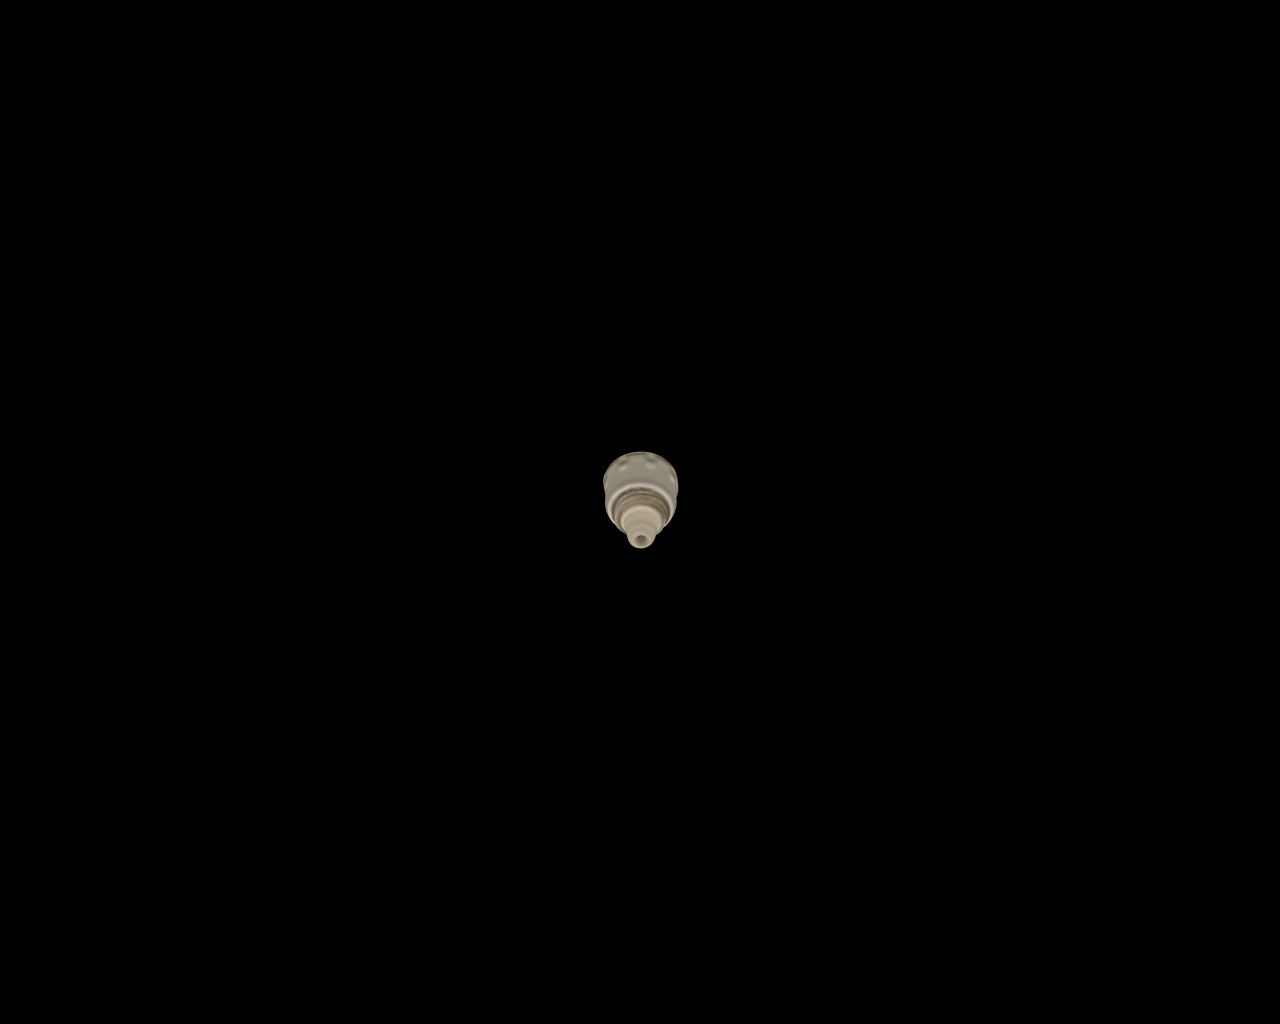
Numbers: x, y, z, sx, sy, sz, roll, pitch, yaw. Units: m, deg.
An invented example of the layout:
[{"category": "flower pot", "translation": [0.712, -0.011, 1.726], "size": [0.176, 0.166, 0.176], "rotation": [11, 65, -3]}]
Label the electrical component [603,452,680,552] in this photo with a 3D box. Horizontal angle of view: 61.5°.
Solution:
[{"category": "electrical component", "translation": [0.001, -0.003, 0.650], "size": [0.048, 0.048, 0.062], "rotation": [0, 40, 0]}]
